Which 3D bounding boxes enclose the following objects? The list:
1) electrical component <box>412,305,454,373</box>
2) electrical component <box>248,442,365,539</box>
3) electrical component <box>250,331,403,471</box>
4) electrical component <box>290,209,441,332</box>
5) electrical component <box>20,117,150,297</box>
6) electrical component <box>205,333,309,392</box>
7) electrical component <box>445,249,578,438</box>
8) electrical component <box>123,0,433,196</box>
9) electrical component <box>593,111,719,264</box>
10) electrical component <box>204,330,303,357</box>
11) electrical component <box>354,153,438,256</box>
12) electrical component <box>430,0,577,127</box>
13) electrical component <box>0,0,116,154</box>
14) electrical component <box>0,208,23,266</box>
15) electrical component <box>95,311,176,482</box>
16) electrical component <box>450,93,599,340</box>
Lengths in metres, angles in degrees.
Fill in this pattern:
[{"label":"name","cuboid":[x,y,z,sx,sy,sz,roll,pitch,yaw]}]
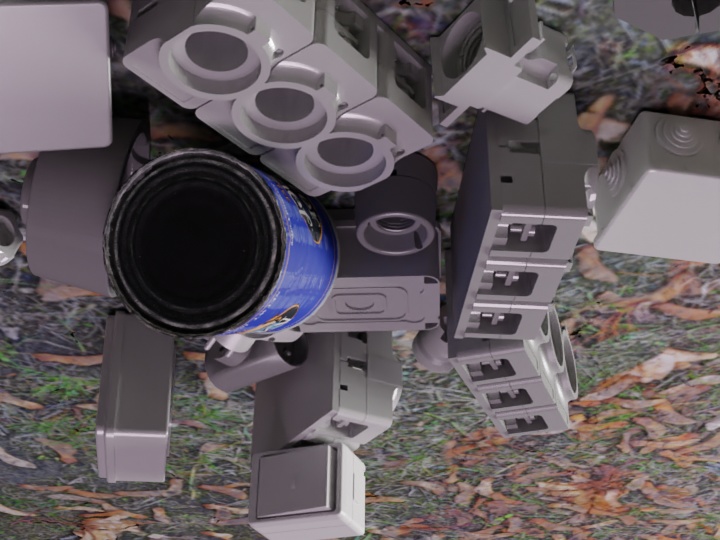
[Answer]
[{"label":"electrical component","cuboid":[0.068,0.053,0.852,0.040,0.040,0.046,12,141,-17]},{"label":"electrical component","cuboid":[-0.049,0.179,0.862,0.096,0.061,0.061,-10,147,17]},{"label":"electrical component","cuboid":[-0.030,0.109,0.896,0.062,0.089,0.150,17,145,-25]},{"label":"electrical component","cuboid":[0.000,0.000,0.748,0.113,0.057,0.078,-1,148,3]},{"label":"electrical component","cuboid":[-0.167,-0.042,0.641,0.060,0.108,0.108,10,148,-3]},{"label":"electrical component","cuboid":[-0.096,0.061,0.863,0.077,0.044,0.079,-22,142,33]},{"label":"electrical component","cuboid":[0.116,0.054,0.802,0.062,0.089,0.150,-11,147,18]},{"label":"electrical component","cuboid":[-0.039,-0.105,0.572,0.089,0.061,0.150,-22,142,33]},{"label":"electrical component","cuboid":[0.200,-0.051,0.667,0.100,0.048,0.099,6,148,-8]},{"label":"electrical component","cuboid":[-0.088,0.035,0.806,0.077,0.044,0.079,23,118,-31]},{"label":"electrical component","cuboid":[0.023,-0.042,0.689,0.055,0.047,0.055,1,149,0]},{"label":"electrical component","cuboid":[0.077,-0.112,0.579,0.064,0.042,0.081,15,147,-28]},{"label":"electrical component","cuboid":[-0.175,-0.109,0.549,0.100,0.048,0.099,-6,135,-17]},{"label":"electrical component","cuboid":[-0.267,-0.019,0.739,0.062,0.043,0.043,-17,144,28]},{"label":"electrical component","cuboid":[-0.181,0.105,0.878,0.056,0.108,0.108,4,149,-10]},{"label":"electrical component","cuboid":[0.098,-0.030,0.666,0.062,0.089,0.150,3,149,-3]}]
